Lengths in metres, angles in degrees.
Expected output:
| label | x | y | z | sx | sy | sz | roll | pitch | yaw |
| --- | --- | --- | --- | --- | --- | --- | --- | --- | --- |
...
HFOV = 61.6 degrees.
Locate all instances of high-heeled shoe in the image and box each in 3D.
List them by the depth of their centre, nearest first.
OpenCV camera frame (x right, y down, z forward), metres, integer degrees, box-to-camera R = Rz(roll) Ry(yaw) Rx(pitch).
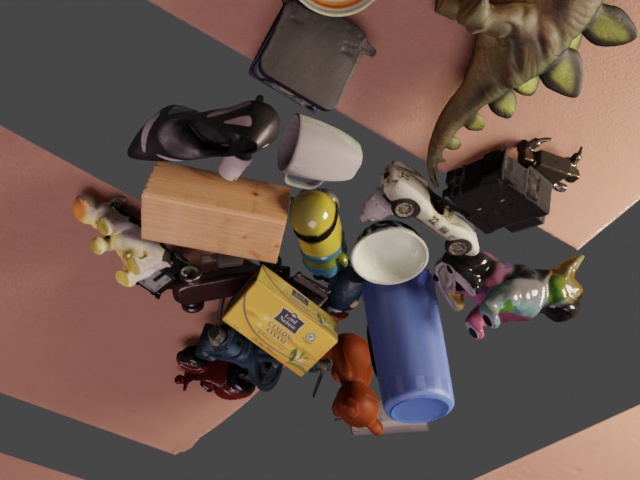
| label | x | y | z | sx | sy | sz | roll | pitch | yaw |
| --- | --- | --- | --- | --- | --- | --- | --- | --- | --- |
| high-heeled shoe | -0.164 | -0.124 | 0.709 | 0.249 | 0.145 | 0.086 | -20 | 127 | 17 |

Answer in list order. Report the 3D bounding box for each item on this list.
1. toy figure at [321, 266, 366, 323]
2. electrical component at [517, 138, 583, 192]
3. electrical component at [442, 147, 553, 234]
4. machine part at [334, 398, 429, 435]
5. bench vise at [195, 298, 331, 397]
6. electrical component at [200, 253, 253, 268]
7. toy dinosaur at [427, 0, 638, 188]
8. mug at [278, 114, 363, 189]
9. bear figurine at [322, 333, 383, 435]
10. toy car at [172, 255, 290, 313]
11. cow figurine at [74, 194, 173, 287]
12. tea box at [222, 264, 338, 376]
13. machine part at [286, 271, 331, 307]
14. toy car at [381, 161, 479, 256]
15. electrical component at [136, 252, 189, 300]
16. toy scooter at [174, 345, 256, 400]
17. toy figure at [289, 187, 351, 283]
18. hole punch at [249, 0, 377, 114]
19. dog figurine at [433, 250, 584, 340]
| label | x | y | z | sx | sy | sz | roll | pitch | yaw |
| --- | --- | --- | --- | --- | --- | --- | --- | --- | --- |
| toy figure | 0.032 | 0.112 | 0.965 | 0.058 | 0.064 | 0.154 | 6 | 134 | -27 |
| electrical component | 0.328 | -0.108 | 0.775 | 0.102 | 0.045 | 0.078 | 14 | 159 | -7 |
| electrical component | 0.264 | -0.063 | 0.780 | 0.134 | 0.058 | 0.115 | 32 | 152 | -21 |
| machine part | 0.152 | 0.390 | 1.195 | 0.243 | 0.079 | 0.079 | -6 | 131 | 8 |
| bench vise | -0.100 | 0.210 | 1.005 | 0.241 | 0.129 | 0.223 | 4 | 142 | 22 |
| electrical component | -0.151 | 0.012 | 0.885 | 0.094 | 0.063 | 0.021 | -5 | 164 | -7 |
| toy dinosaur | 0.239 | -0.242 | 0.621 | 0.198 | 0.105 | 0.471 | 23 | 133 | -22 |
| mug | -0.001 | -0.113 | 0.758 | 0.107 | 0.081 | 0.109 | 11 | 127 | -20 |
| bear figurine | 0.050 | 0.279 | 1.023 | 0.132 | 0.196 | 0.120 | -34 | 125 | 29 |
| toy car | -0.151 | 0.070 | 0.926 | 0.202 | 0.053 | 0.089 | -10 | 131 | -16 |
| cow figurine | -0.308 | -0.012 | 0.847 | 0.167 | 0.098 | 0.068 | 49 | 125 | 8 |
| tea box | -0.063 | 0.133 | 0.888 | 0.169 | 0.068 | 0.098 | 37 | 110 | -11 |
| machine part | -0.037 | 0.102 | 0.947 | 0.084 | 0.039 | 0.139 | 26 | 145 | -13 |
| toy car | 0.172 | -0.044 | 0.813 | 0.201 | 0.073 | 0.056 | 32 | 126 | -23 |
| electrical component | -0.271 | 0.046 | 0.927 | 0.074 | 0.048 | 0.119 | 35 | 123 | -26 |
| toy scooter | -0.231 | 0.287 | 1.121 | 0.183 | 0.075 | 0.135 | 32 | 130 | -23 |
| toy figure | 0.002 | -0.002 | 0.846 | 0.082 | 0.089 | 0.179 | -8 | 131 | 1 |
| hole punch | -0.017 | -0.226 | 0.663 | 0.142 | 0.092 | 0.115 | 27 | 88 | -16 |
| dog figurine | 0.324 | 0.066 | 0.890 | 0.219 | 0.192 | 0.108 | -22 | 153 | -17 |
